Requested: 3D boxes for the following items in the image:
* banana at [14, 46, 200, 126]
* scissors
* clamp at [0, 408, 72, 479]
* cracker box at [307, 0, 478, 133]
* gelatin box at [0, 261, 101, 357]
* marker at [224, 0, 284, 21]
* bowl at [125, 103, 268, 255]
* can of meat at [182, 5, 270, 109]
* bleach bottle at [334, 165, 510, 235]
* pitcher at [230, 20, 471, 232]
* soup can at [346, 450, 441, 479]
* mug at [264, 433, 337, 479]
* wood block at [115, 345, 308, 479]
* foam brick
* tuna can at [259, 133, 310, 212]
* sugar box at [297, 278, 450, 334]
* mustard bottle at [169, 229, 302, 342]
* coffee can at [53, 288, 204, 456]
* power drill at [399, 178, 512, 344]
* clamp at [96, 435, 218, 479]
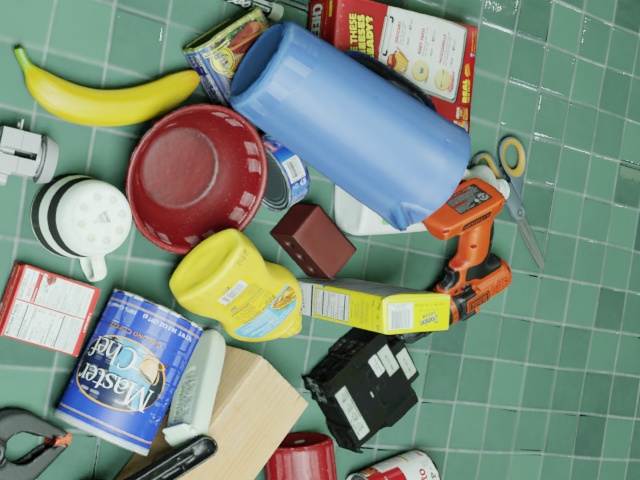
[{"bbox_3d":[-0.212,-0.148,1.078,0.197,0.037,0.070,3,102,-34],"label":"banana"},{"bbox_3d":[0.273,-0.057,1.441,0.201,0.016,0.096,45,74,-28],"label":"scissors"},{"bbox_3d":[-0.326,0.217,1.032,0.171,0.039,0.120,5,91,-35],"label":"clamp"},{"bbox_3d":[0.083,-0.189,1.265,0.213,0.072,0.164,4,91,-34],"label":"cracker box"},{"bbox_3d":[-0.273,0.069,1.063,0.089,0.030,0.073,23,82,-36],"label":"gelatin box"},{"bbox_3d":[-0.094,-0.266,1.165,0.120,0.020,0.020,14,86,-35],"label":"marker"},{"bbox_3d":[-0.137,-0.069,1.118,0.161,0.055,0.162,-12,114,-28],"label":"bowl"},{"bbox_3d":[-0.087,-0.193,1.154,0.102,0.058,0.084,-39,112,-26],"label":"can of meat"},{"bbox_3d":[0.136,-0.063,1.314,0.250,0.068,0.102,-6,107,-35],"label":"bleach bottle"},{"bbox_3d":[0.032,-0.131,1.127,0.242,0.149,0.145,32,96,-24],"label":"pitcher"},{"bbox_3d":[0.090,0.305,1.315,0.102,0.069,0.068,-13,102,-35],"label":"soup can"},{"bbox_3d":[-0.034,0.270,1.221,0.117,0.093,0.081,-5,93,2],"label":"mug"},{"bbox_3d":[-0.120,0.224,1.147,0.206,0.090,0.090,-52,121,-20],"label":"wood block"},{"bbox_3d":[-0.008,0.002,1.229,0.078,0.053,0.051,49,67,-27],"label":"foam brick"},{"bbox_3d":[-0.050,-0.076,1.172,0.033,0.086,0.086,-33,112,-30],"label":"tuna can"},{"bbox_3d":[0.053,0.073,1.202,0.093,0.177,0.048,0,92,-35],"label":"sugar box"},{"bbox_3d":[-0.073,0.063,1.164,0.096,0.058,0.191,-42,141,6],"label":"mustard bottle"},{"bbox_3d":[-0.192,0.133,1.080,0.102,0.103,0.140,32,76,-33],"label":"coffee can"},{"bbox_3d":[0.160,0.028,1.308,0.184,0.057,0.188,-30,139,-24],"label":"power drill"},{"bbox_3d":[-0.207,0.268,1.028,0.036,0.210,0.164,63,20,-20],"label":"clamp"}]
